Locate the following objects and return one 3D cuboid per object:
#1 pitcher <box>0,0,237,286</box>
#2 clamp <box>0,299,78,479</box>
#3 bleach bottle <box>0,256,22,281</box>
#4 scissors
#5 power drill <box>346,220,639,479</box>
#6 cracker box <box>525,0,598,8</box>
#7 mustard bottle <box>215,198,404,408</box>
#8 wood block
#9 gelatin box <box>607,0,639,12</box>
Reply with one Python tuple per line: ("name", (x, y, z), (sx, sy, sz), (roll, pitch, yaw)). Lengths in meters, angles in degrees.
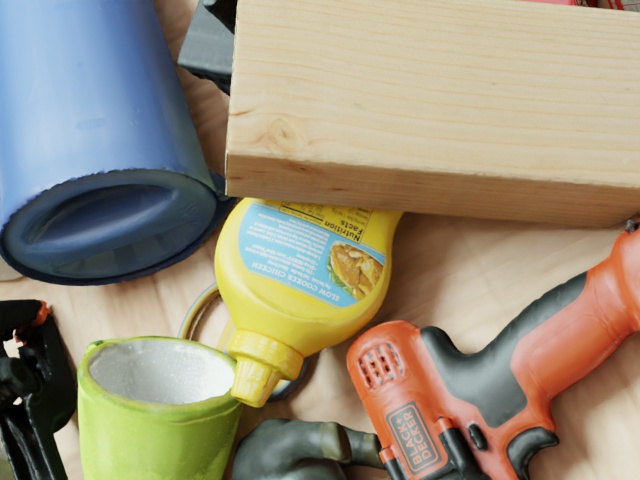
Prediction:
("pitcher", (-0.162, -0.101, 0.676), (0.145, 0.149, 0.243), (-28, 62, 19))
("clamp", (-0.191, 0.086, 0.619), (0.036, 0.164, 0.210), (-38, 27, 11))
("bleach bottle", (-0.285, -0.036, 0.649), (0.103, 0.250, 0.068), (7, 78, 27))
("scissors", (-0.016, 0.010, 0.642), (0.096, 0.016, 0.202), (35, 92, 28))
("power drill", (0.121, 0.091, 0.528), (0.188, 0.057, 0.184), (-32, 68, 13))
("cracker box", (0.079, -0.202, 0.627), (0.164, 0.072, 0.213), (-2, 75, 27))
("mustard bottle", (-0.004, 0.001, 0.589), (0.096, 0.058, 0.191), (23, 73, -1))
("wood block", (0.059, -0.064, 0.532), (0.206, 0.090, 0.091), (4, 79, -4))
("gelatin box", (0.193, -0.140, 0.552), (0.089, 0.073, 0.030), (-2, 74, 25))
